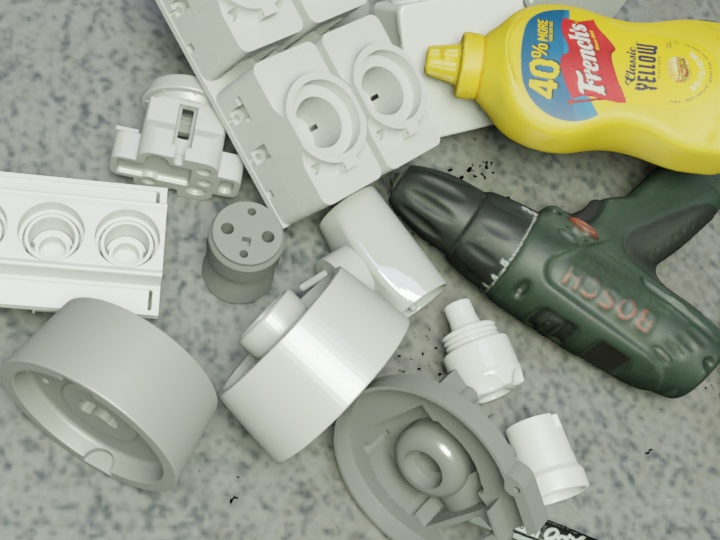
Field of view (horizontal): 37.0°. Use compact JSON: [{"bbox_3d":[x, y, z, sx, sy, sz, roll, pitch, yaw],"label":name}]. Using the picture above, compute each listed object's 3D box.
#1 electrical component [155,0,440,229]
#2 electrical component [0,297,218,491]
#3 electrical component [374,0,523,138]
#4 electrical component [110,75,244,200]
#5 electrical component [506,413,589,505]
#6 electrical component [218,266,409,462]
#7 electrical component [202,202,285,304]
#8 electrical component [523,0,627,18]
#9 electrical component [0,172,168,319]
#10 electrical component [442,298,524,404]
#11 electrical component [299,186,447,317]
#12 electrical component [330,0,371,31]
[{"bbox_3d":[-0.039,-0.134,0.645,0.105,0.060,0.186,-32,97,-36],"label":"electrical component"},{"bbox_3d":[-0.127,0.061,0.570,0.108,0.108,0.060,32,58,1],"label":"electrical component"},{"bbox_3d":[0.060,-0.139,0.709,0.100,0.048,0.099,-15,113,-19],"label":"electrical component"},{"bbox_3d":[-0.109,-0.082,0.659,0.078,0.058,0.057,11,68,-11],"label":"electrical component"},{"bbox_3d":[0.110,0.114,0.643,0.040,0.040,0.046,-9,65,-18],"label":"electrical component"},{"bbox_3d":[-0.032,0.045,0.592,0.060,0.108,0.108,44,64,-6],"label":"electrical component"},{"bbox_3d":[-0.070,-0.010,0.640,0.045,0.055,0.045,5,65,-11],"label":"electrical component"},{"bbox_3d":[0.148,-0.219,0.730,0.089,0.150,0.061,-19,75,-21],"label":"electrical component"},{"bbox_3d":[-0.174,-0.010,0.609,0.121,0.063,0.078,5,67,-12],"label":"electrical component"},{"bbox_3d":[0.071,0.049,0.658,0.043,0.043,0.062,-15,71,-20],"label":"electrical component"},{"bbox_3d":[0.000,0.000,0.659,0.079,0.044,0.077,-32,78,-24],"label":"electrical component"},{"bbox_3d":[-0.044,-0.182,0.725,0.077,0.043,0.079,-20,74,-21],"label":"electrical component"}]
